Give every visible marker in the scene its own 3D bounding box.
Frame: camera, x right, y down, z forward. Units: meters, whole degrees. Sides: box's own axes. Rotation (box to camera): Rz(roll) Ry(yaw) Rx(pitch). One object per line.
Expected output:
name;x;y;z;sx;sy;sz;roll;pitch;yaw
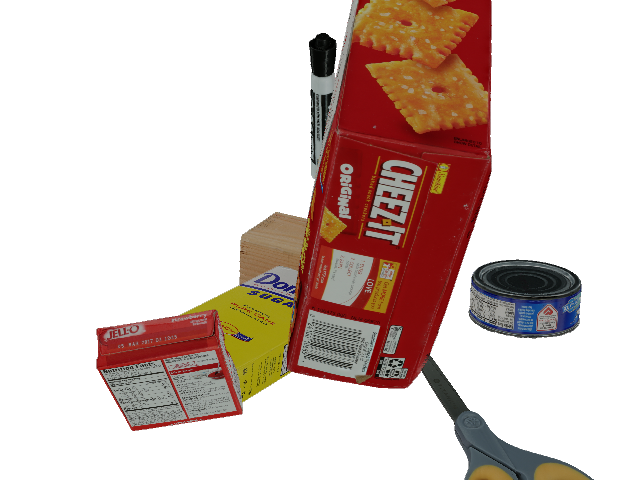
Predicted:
marker;0.002;-0.094;0.760;0.020;0.121;0.020;0;43;0

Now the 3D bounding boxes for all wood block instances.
wood block;0.022;0.043;1.174;0.206;0.091;0.090;14;26;22

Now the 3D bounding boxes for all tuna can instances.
tuna can;0.159;0.044;0.831;0.086;0.034;0.086;0;19;0

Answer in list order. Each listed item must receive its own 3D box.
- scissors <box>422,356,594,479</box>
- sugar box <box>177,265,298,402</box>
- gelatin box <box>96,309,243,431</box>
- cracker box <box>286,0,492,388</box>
scissors;0.113;0.121;0.654;0.096;0.016;0.202;1;33;-5
sugar box;-0.053;0.078;0.924;0.093;0.048;0.175;22;31;28
gelatin box;-0.091;0.080;0.653;0.073;0.030;0.089;-9;-37;1
cracker box;0.039;-0.058;0.541;0.072;0.213;0.164;11;-44;0
